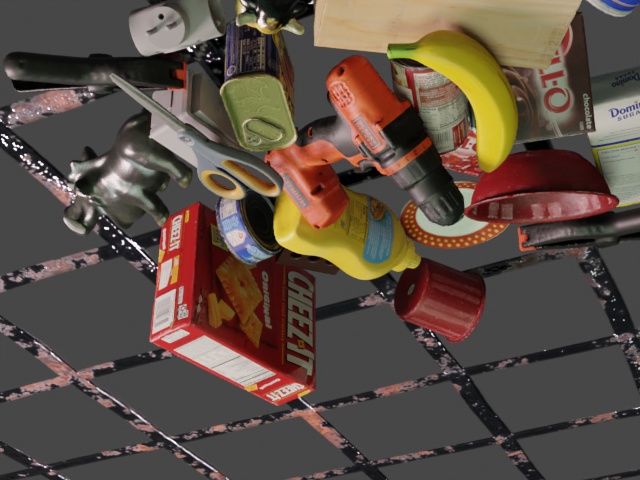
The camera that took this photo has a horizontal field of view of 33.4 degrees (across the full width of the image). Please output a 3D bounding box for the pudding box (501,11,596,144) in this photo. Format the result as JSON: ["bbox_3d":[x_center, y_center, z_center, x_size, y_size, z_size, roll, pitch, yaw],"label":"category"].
[{"bbox_3d":[0.204,-0.150,0.993,0.090,0.039,0.113,-8,103,10],"label":"pudding box"}]

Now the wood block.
[{"bbox_3d":[0.103,-0.215,0.903,0.206,0.091,0.090,5,145,-8],"label":"wood block"}]

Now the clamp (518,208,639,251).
[{"bbox_3d":[0.331,-0.015,1.211,0.210,0.036,0.164,-6,169,13],"label":"clamp"}]

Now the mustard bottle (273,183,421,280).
[{"bbox_3d":[0.039,-0.009,1.189,0.191,0.096,0.058,24,146,-32],"label":"mustard bottle"}]

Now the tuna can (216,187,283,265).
[{"bbox_3d":[-0.076,-0.018,1.182,0.034,0.086,0.086,-24,139,25],"label":"tuna can"}]

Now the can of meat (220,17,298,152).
[{"bbox_3d":[-0.056,-0.147,0.999,0.057,0.084,0.102,-7,145,8],"label":"can of meat"}]

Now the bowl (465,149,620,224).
[{"bbox_3d":[0.230,-0.058,1.123,0.162,0.055,0.162,-2,170,-1],"label":"bowl"}]

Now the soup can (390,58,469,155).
[{"bbox_3d":[0.105,-0.139,1.011,0.068,0.068,0.102,-7,130,7],"label":"soup can"}]

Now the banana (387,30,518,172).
[{"bbox_3d":[0.133,-0.125,0.924,0.070,0.037,0.197,-12,144,31],"label":"banana"}]

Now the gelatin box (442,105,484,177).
[{"bbox_3d":[0.144,-0.106,1.113,0.089,0.030,0.073,13,142,-19],"label":"gelatin box"}]

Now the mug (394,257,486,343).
[{"bbox_3d":[0.140,0.070,1.326,0.081,0.093,0.117,21,176,-21],"label":"mug"}]

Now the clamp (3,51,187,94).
[{"bbox_3d":[-0.210,-0.155,0.988,0.171,0.039,0.120,-3,-172,-4],"label":"clamp"}]

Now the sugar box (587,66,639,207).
[{"bbox_3d":[0.328,-0.106,1.108,0.093,0.048,0.176,-11,141,16],"label":"sugar box"}]

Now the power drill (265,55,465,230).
[{"bbox_3d":[0.039,-0.072,1.043,0.184,0.057,0.188,55,144,-5],"label":"power drill"}]

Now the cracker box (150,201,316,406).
[{"bbox_3d":[-0.093,0.077,1.249,0.072,0.164,0.213,-25,138,32],"label":"cracker box"}]

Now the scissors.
[{"bbox_3d":[-0.127,-0.091,1.024,0.201,0.016,0.096,29,151,-20],"label":"scissors"}]

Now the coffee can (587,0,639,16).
[{"bbox_3d":[0.261,-0.259,0.836,0.102,0.103,0.141,21,139,-29],"label":"coffee can"}]

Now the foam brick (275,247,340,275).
[{"bbox_3d":[-0.008,0.002,1.241,0.078,0.051,0.053,11,143,-18],"label":"foam brick"}]
